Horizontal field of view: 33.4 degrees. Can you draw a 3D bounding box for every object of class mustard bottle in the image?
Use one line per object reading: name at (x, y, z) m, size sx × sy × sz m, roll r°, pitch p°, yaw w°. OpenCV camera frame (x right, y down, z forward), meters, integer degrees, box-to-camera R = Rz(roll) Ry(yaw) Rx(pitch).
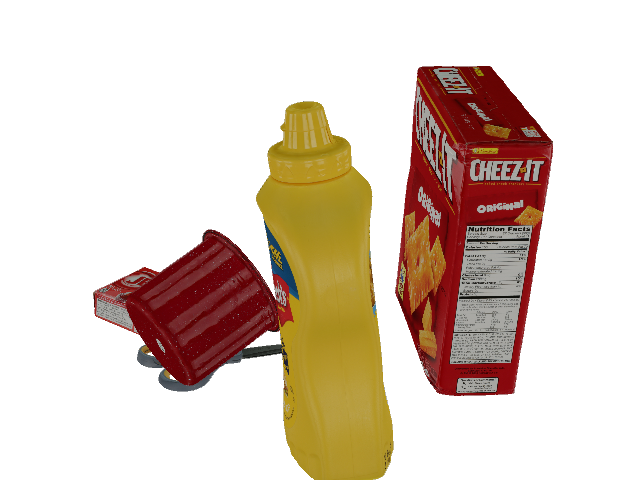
mustard bottle at (0.002, 0.023, 0.550) m, size 0.058 × 0.192 × 0.096 m, roll -8°, pitch 22°, yaw -5°

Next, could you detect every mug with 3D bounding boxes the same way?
mug at (-0.095, 0.050, 0.794) m, size 0.081 × 0.093 × 0.117 m, roll -36°, pitch 28°, yaw -21°

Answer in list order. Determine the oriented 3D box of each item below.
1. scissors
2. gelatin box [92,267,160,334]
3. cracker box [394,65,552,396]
scissors at (-0.102, 0.138, 1.191) m, size 0.201 × 0.016 × 0.096 m, roll 3°, pitch 25°, yaw -15°
gelatin box at (-0.156, 0.059, 0.999) m, size 0.089 × 0.030 × 0.073 m, roll 18°, pitch 27°, yaw 27°
cracker box at (0.112, -0.010, 0.840) m, size 0.072 × 0.214 × 0.164 m, roll -2°, pitch 28°, yaw -8°
